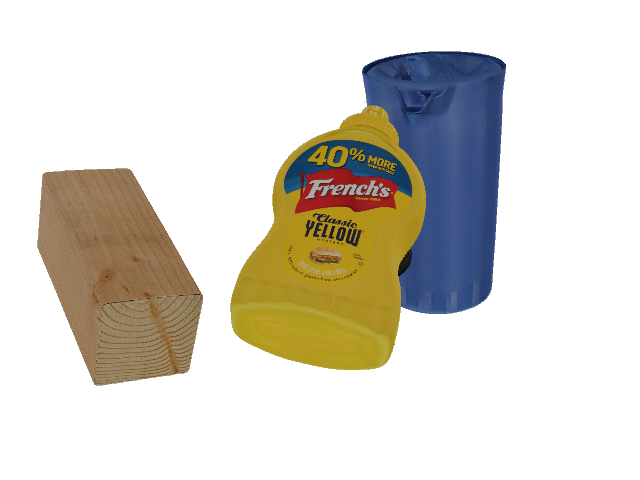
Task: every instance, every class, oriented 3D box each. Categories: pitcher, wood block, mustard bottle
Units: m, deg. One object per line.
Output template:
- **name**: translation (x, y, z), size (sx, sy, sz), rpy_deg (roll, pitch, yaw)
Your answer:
- **pitcher**: translation (0.116, -0.061, 1.045), size (0.149, 0.243, 0.145), rpy_deg (-14, 25, -23)
- **wood block**: translation (-0.189, 0.026, 0.977), size (0.090, 0.091, 0.206), rpy_deg (-5, 37, -28)
- **mustard bottle**: translation (0.015, -0.014, 0.662), size (0.096, 0.191, 0.058), rpy_deg (10, -40, 9)

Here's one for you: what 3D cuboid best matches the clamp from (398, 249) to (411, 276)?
- **clamp**: translation (0.033, 0.030, 0.884), size (0.120, 0.039, 0.171), rpy_deg (20, 45, 32)
